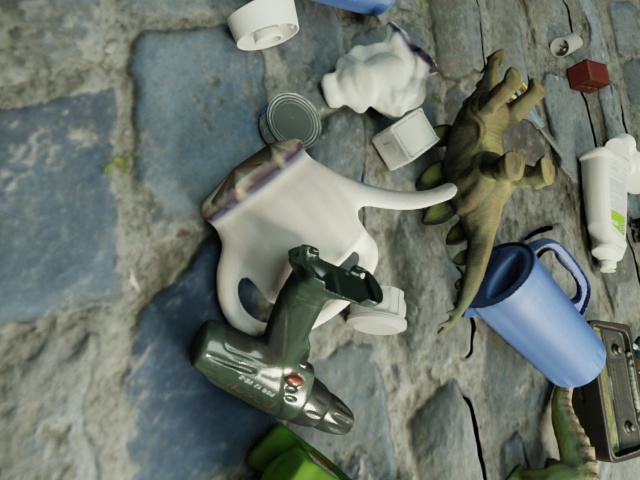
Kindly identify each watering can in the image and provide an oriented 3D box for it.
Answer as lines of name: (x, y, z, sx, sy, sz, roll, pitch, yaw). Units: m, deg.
watering can: (0.002, -0.033, 0.659, 0.350, 0.104, 0.223, -39, 100, -14)

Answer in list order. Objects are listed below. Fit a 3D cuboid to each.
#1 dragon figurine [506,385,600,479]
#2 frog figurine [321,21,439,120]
dragon figurine: (0.384, 0.366, 0.717, 0.121, 0.240, 0.418, 33, 64, -15)
frog figurine: (0.086, -0.244, 0.806, 0.159, 0.122, 0.137, -36, 88, 2)
